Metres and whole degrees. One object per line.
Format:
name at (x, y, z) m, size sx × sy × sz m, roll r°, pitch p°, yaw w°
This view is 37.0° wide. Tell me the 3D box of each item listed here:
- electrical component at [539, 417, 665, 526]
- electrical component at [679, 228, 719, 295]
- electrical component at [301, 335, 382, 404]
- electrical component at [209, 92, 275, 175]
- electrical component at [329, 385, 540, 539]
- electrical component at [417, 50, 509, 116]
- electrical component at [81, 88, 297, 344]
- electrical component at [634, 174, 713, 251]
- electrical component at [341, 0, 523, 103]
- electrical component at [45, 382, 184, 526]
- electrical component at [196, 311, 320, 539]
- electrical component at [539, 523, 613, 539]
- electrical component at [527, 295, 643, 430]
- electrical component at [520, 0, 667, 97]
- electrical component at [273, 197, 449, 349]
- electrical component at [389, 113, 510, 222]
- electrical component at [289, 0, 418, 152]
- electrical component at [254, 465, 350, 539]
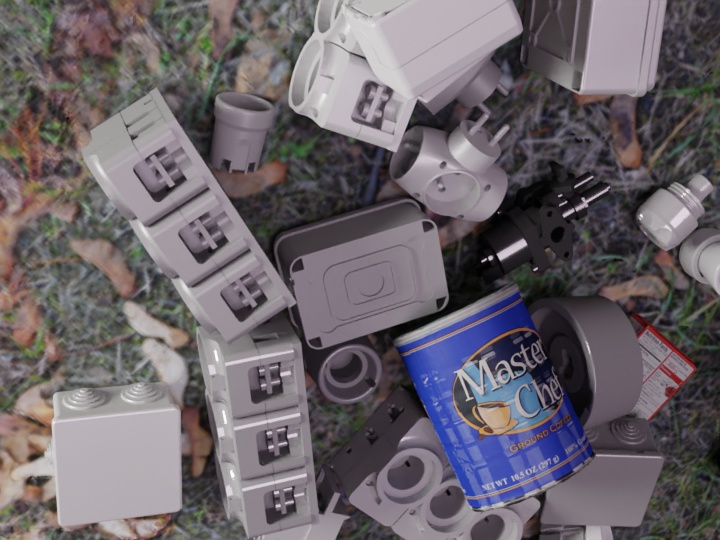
electrical component at (0.198, 0.168, 0.906) m, size 0.100 × 0.048 × 0.099 m, roll 3°, pitch 128°, yaw -4°
electrical component at (0.295, -0.006, 0.882) m, size 0.045 × 0.055 × 0.045 m, roll -7°, pitch 113°, yaw -16°
electrical component at (-0.014, 0.069, 0.814) m, size 0.055 × 0.047 × 0.055 m, roll -7°, pitch 113°, yaw -16°
electrical component at (-0.082, -0.092, 0.730) m, size 0.040 × 0.040 × 0.046 m, roll 5°, pitch 116°, yaw -21°
electrical component at (0.064, 0.177, 0.876) m, size 0.150 × 0.061 × 0.089 m, roll 39°, pitch 96°, yaw -28°
electrical component at (0.073, -0.141, 0.757) m, size 0.079 × 0.044 × 0.077 m, roll 38°, pitch 96°, yaw -27°
electrical component at (-0.115, -0.033, 0.714) m, size 0.062 × 0.089 × 0.150 m, roll -33°, pitch 118°, yaw -3°
electrical component at (0.253, -0.049, 0.857) m, size 0.062 × 0.043 × 0.043 m, roll -44°, pitch 118°, yaw 1°
electrical component at (0.049, -0.148, 0.633) m, size 0.096 × 0.061 × 0.061 m, roll -32°, pitch 118°, yaw -4°
electrical component at (-0.178, 0.131, 0.784) m, size 0.100 × 0.048 × 0.099 m, roll -4°, pitch 113°, yaw -17°
electrical component at (-0.077, 0.106, 0.784) m, size 0.062 × 0.089 × 0.150 m, roll -11°, pitch 114°, yaw -14°
electrical component at (0.190, 0.239, 0.941) m, size 0.055 × 0.066 × 0.048 m, roll -12°, pitch 121°, yaw 24°
electrical component at (0.179, 0.071, 0.848) m, size 0.060 × 0.108 × 0.108 m, roll -9°, pitch 114°, yaw -22°
electrical component at (0.158, -0.182, 0.733) m, size 0.056 × 0.108 × 0.108 m, roll -3°, pitch 112°, yaw -14°
electrical component at (0.000, 0.000, 0.785) m, size 0.113 × 0.057 × 0.078 m, roll -17°, pitch 116°, yaw -11°
electrical component at (0.075, -0.081, 0.775) m, size 0.077 × 0.044 × 0.079 m, roll 24°, pitch 127°, yaw -25°
electrical component at (0.010, -0.166, 0.700) m, size 0.062 × 0.089 × 0.150 m, roll 15°, pitch 106°, yaw -23°
electrical component at (-0.049, 0.198, 0.859) m, size 0.064 × 0.042 × 0.081 m, roll 18°, pitch 104°, yaw -20°
